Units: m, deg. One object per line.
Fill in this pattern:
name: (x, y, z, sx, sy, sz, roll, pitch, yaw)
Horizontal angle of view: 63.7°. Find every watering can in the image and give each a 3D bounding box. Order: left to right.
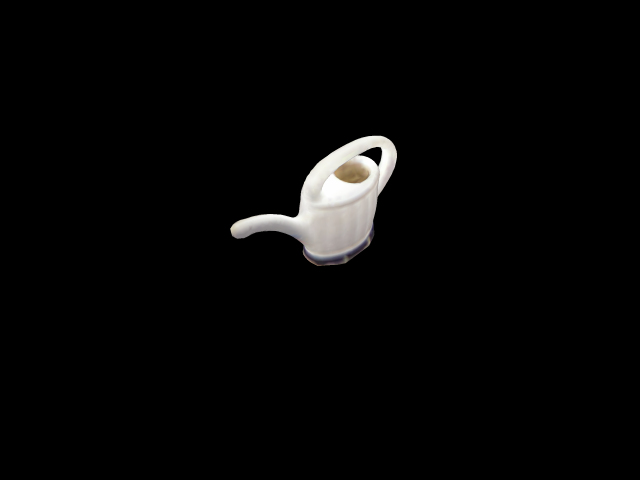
watering can: (0.003, -0.043, 0.850, 0.352, 0.219, 0.105, -35, 55, -28)
